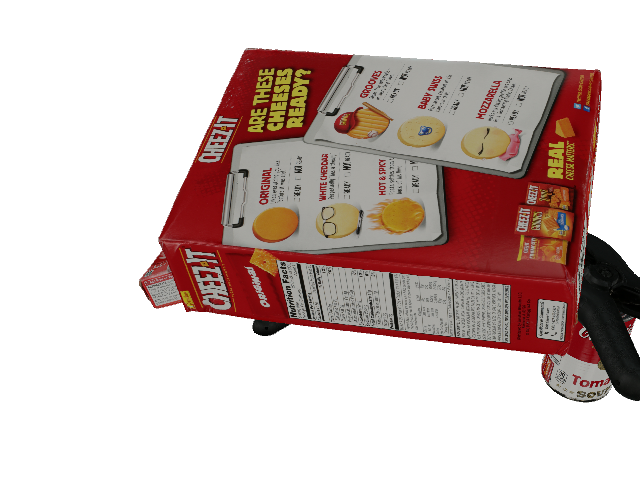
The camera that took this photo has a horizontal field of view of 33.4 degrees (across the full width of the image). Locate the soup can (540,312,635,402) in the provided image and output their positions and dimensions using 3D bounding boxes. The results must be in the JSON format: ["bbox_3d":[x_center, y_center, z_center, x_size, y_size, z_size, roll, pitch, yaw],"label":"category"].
[{"bbox_3d":[0.244,0.089,0.973,0.068,0.102,0.068,4,37,-3],"label":"soup can"}]

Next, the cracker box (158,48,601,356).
[{"bbox_3d":[0.041,-0.027,0.595,0.214,0.164,0.072,5,-42,15],"label":"cracker box"}]

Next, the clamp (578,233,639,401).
[{"bbox_3d":[0.206,0.036,0.745,0.120,0.039,0.172,-8,43,-31],"label":"clamp"}]

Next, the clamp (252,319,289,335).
[{"bbox_3d":[0.022,0.032,1.074,0.210,0.164,0.036,2,-44,-2],"label":"clamp"}]

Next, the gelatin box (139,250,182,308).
[{"bbox_3d":[-0.084,0.013,0.810,0.089,0.030,0.073,-15,23,23],"label":"gelatin box"}]
